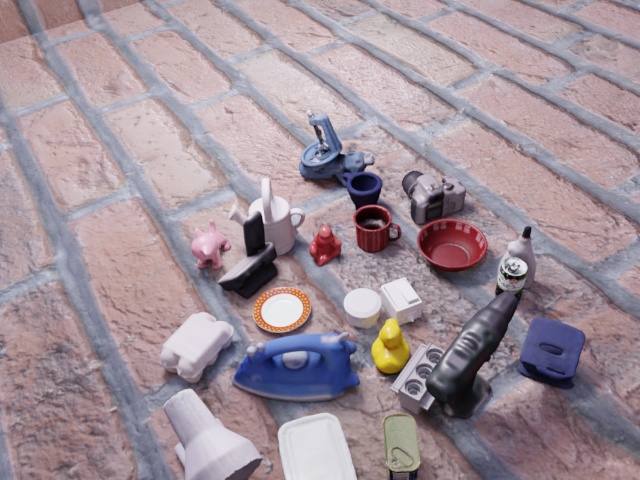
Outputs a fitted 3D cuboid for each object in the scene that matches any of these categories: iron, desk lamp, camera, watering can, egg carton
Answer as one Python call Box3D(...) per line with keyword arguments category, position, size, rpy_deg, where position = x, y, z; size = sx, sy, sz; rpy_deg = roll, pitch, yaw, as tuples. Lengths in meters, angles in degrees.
Box3D(category="iron", position=(-0.055, 0.231, 1.109), size=(0.258, 0.142, 0.118), rpy_deg=(-5, 45, 1))
Box3D(category="desk lamp", position=(-0.184, 0.353, 0.948), size=(0.118, 0.214, 0.202), rpy_deg=(-31, 50, -23))
Box3D(category="camera", position=(0.280, -0.130, 1.465), size=(0.143, 0.101, 0.136), rpy_deg=(-19, 46, -13))
Box3D(category="watering can", position=(-0.127, -0.059, 1.370), size=(0.173, 0.194, 0.100), rpy_deg=(-20, 46, -13))
Box3D(category="egg carton", position=(-0.255, 0.221, 1.191), size=(0.107, 0.069, 0.150), rpy_deg=(21, 51, 25))

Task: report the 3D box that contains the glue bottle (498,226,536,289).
Box3D(category="glue bottle", position=(0.432, 0.033, 1.233), size=(0.078, 0.173, 0.037), rpy_deg=(9, 47, 15))

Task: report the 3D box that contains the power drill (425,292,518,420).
Box3D(category="power drill", position=(0.273, 0.223, 1.035), size=(0.075, 0.209, 0.230), rpy_deg=(31, 55, 31))

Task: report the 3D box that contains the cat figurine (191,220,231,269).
Box3D(category="cat figurine", position=(-0.268, 0.008, 1.372), size=(0.067, 0.118, 0.128), rpy_deg=(3, 45, 9))

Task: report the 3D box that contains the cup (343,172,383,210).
Box3D(category="cup", position=(0.105, -0.119, 1.476), size=(0.117, 0.095, 0.092), rpy_deg=(32, 56, 32))

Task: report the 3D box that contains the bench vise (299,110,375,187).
Box3D(category="bench vise", position=(0.039, -0.252, 1.527), size=(0.207, 0.220, 0.121), rpy_deg=(-4, 45, 2))

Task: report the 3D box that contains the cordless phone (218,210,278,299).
Box3D(category="cordless phone", position=(-0.171, 0.027, 1.294), size=(0.093, 0.185, 0.148), rpy_deg=(25, 53, 28))

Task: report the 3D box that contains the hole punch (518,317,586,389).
Box3D(category="hole punch", position=(0.448, 0.217, 1.105), size=(0.108, 0.091, 0.101), rpy_deg=(16, 49, 21))

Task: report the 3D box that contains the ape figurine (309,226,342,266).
Box3D(category="ape figurine", position=(0.013, 0.005, 1.364), size=(0.077, 0.092, 0.076), rpy_deg=(1, 45, 7))

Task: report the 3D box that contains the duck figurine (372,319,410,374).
Box3D(category="duck figurine", position=(0.142, 0.208, 1.151), size=(0.077, 0.086, 0.104), rpy_deg=(3, 45, 9))
